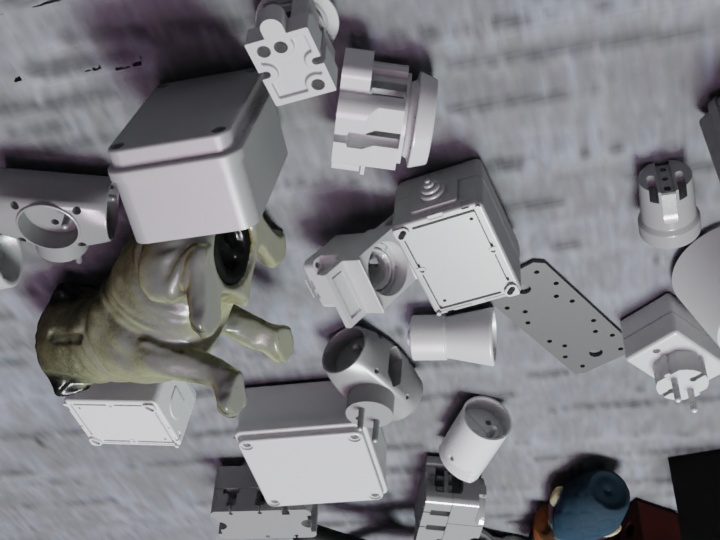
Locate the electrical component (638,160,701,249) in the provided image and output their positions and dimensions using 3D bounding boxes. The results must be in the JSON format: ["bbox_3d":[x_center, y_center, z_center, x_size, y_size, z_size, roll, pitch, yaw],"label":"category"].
[{"bbox_3d":[0.201,-0.043,0.703,0.040,0.040,0.046,-9,131,13],"label":"electrical component"}]

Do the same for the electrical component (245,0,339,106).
[{"bbox_3d":[-0.037,-0.131,0.607,0.048,0.055,0.066,-12,135,16],"label":"electrical component"}]

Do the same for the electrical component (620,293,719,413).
[{"bbox_3d":[0.236,0.070,0.796,0.066,0.076,0.047,31,131,-27],"label":"electrical component"}]

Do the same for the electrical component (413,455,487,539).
[{"bbox_3d":[0.082,0.214,0.981,0.056,0.050,0.089,6,138,-2],"label":"electrical component"}]

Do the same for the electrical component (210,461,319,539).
[{"bbox_3d":[-0.085,0.207,0.978,0.089,0.055,0.050,-3,137,6],"label":"electrical component"}]

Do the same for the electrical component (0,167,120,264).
[{"bbox_3d":[-0.205,-0.032,0.733,0.077,0.044,0.079,5,138,-2],"label":"electrical component"}]

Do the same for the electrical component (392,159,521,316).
[{"bbox_3d":[0.063,-0.029,0.714,0.062,0.061,0.096,-16,127,19],"label":"electrical component"}]

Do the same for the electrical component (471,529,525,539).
[{"bbox_3d":[0.143,0.304,1.075,0.138,0.052,0.073,15,136,-13],"label":"electrical component"}]

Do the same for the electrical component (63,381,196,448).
[{"bbox_3d":[-0.189,0.101,0.869,0.096,0.061,0.061,-1,138,16],"label":"electrical component"}]

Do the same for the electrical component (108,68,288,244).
[{"bbox_3d":[-0.092,-0.070,0.631,0.078,0.113,0.057,-7,119,12],"label":"electrical component"}]

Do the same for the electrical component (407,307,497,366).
[{"bbox_3d":[0.069,0.051,0.811,0.065,0.044,0.044,-1,138,12],"label":"electrical component"}]

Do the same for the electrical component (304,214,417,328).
[{"bbox_3d":[0.000,0.000,0.736,0.064,0.081,0.042,-3,119,47],"label":"electrical component"}]

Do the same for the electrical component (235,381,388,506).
[{"bbox_3d":[-0.038,0.147,0.910,0.109,0.056,0.108,-6,137,10],"label":"electrical component"}]

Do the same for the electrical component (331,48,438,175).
[{"bbox_3d":[0.015,-0.092,0.646,0.057,0.058,0.078,8,137,-1],"label":"electrical component"}]

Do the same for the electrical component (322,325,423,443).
[{"bbox_3d":[0.009,0.095,0.834,0.043,0.079,0.077,-23,132,31],"label":"electrical component"}]

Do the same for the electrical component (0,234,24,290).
[{"bbox_3d":[-0.269,-0.009,0.755,0.047,0.055,0.055,-8,136,7],"label":"electrical component"}]

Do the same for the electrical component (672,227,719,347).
[{"bbox_3d":[0.279,0.013,0.755,0.099,0.064,0.099,-11,137,-10],"label":"electrical component"}]

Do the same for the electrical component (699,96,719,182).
[{"bbox_3d":[0.267,-0.067,0.644,0.113,0.078,0.057,24,130,-22],"label":"electrical component"}]

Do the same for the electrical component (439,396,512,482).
[{"bbox_3d":[0.094,0.147,0.913,0.043,0.043,0.081,12,137,-10],"label":"electrical component"}]
